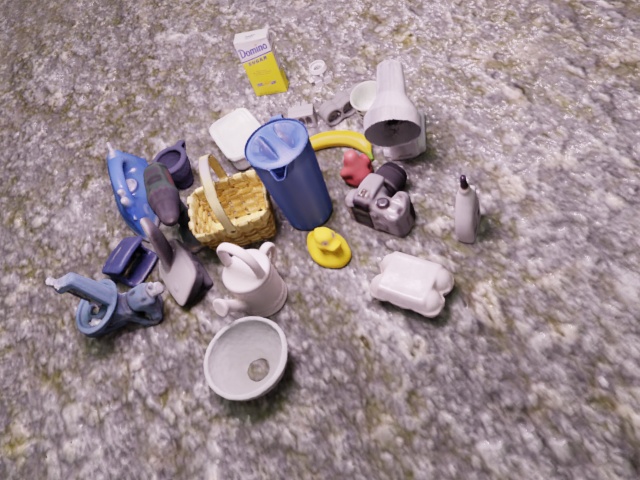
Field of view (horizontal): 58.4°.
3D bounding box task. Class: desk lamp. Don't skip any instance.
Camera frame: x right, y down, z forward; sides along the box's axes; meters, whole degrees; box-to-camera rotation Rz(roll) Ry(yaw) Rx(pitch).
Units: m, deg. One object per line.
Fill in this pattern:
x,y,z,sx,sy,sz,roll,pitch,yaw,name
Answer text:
0.165,-0.269,1.248,0.117,0.214,0.203,-6,56,15,desk lamp

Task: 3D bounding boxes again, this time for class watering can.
-0.143,0.075,1.130,0.100,0.194,0.173,-1,57,18,watering can

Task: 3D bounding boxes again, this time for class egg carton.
0.175,0.085,1.095,0.149,0.069,0.107,16,64,27,egg carton

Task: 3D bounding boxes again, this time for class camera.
0.140,-0.099,1.212,0.142,0.101,0.137,22,67,30,camera

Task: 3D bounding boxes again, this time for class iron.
-0.469,-0.124,1.407,0.118,0.142,0.257,-27,53,0,iron

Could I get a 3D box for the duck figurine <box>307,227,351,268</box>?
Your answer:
0.011,0.004,1.194,0.104,0.086,0.077,31,71,33,duck figurine

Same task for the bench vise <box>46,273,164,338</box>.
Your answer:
-0.441,0.110,1.189,0.207,0.220,0.121,-33,53,-5,bench vise

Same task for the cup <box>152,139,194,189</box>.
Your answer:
-0.354,-0.184,1.438,0.091,0.095,0.118,7,60,23,cup

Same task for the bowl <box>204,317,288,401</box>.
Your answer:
-0.131,0.235,1.092,0.167,0.075,0.167,-9,55,13,bowl

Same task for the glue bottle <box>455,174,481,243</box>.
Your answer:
0.281,-0.069,1.099,0.037,0.173,0.078,10,61,24,glue bottle

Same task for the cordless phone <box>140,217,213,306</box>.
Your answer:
-0.319,0.043,1.216,0.094,0.185,0.147,-40,54,-10,cordless phone

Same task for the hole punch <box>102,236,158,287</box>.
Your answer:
-0.448,0.044,1.317,0.100,0.091,0.109,13,62,26,hole punch

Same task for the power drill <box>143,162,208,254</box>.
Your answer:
-0.317,-0.063,1.273,0.075,0.209,0.229,-31,53,-4,power drill

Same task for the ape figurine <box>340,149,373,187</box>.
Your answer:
0.079,-0.168,1.284,0.078,0.092,0.076,-24,53,2,ape figurine
